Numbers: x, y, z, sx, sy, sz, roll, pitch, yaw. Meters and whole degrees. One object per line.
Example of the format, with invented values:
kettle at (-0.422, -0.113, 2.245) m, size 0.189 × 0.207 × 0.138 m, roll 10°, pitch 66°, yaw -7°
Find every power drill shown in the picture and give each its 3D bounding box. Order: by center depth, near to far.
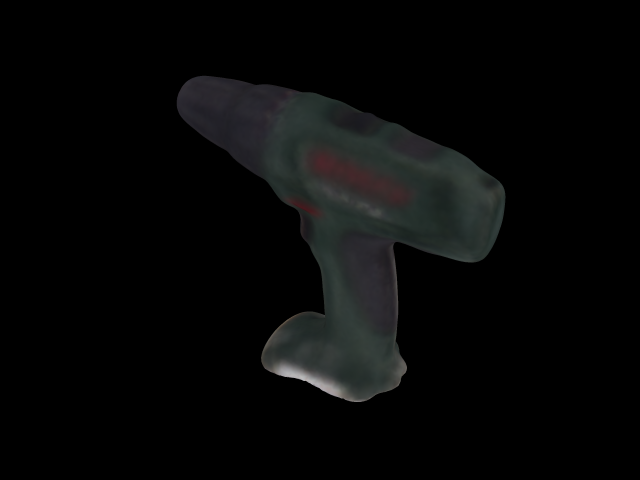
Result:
power drill at (0.004, 0.001, 0.400) m, size 0.229 × 0.208 × 0.076 m, roll 13°, pitch 32°, yaw 22°
